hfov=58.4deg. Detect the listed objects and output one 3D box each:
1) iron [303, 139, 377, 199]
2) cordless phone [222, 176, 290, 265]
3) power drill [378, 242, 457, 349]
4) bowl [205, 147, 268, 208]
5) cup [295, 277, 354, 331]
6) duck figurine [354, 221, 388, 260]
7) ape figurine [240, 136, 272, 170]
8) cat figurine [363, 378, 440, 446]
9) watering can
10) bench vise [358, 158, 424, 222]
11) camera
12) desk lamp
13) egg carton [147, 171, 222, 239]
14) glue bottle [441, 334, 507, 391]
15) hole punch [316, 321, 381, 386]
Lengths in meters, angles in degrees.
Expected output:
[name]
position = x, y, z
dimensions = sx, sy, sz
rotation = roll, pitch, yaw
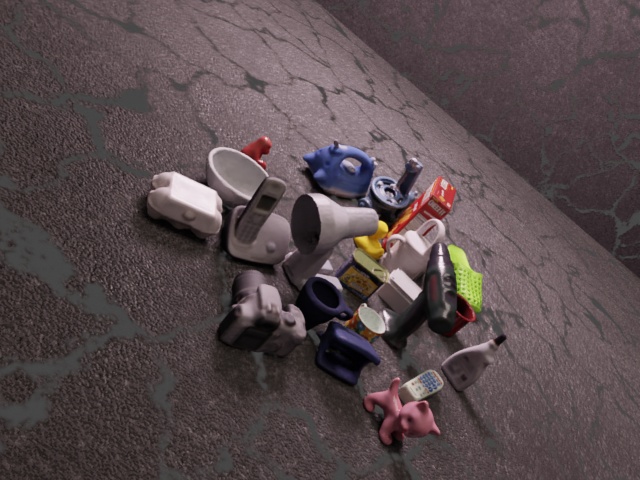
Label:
[iron]
position = 0.084, -0.205, 1.622
dimensions = 0.259, 0.141, 0.118
rotation = 9, 43, -44
[cordless phone]
position = -0.101, -0.040, 1.144
dimensions = 0.148, 0.184, 0.094
rotation = 12, 41, -41
[power drill]
position = 0.224, 0.136, 1.275
dimensions = 0.076, 0.208, 0.229
rotation = 28, 32, -22
[bowl]
position = -0.187, -0.121, 1.259
dimensions = 0.168, 0.074, 0.167
rotation = 30, 32, -20
[cup]
position = -0.003, 0.139, 1.117
dimensions = 0.118, 0.094, 0.091
rotation = 33, 31, -15
[duck figurine]
position = 0.144, -0.008, 1.492
dimensions = 0.078, 0.086, 0.104
rotation = 8, 44, -45
[ape figurine]
position = -0.151, -0.214, 1.405
dimensions = 0.076, 0.092, 0.077
rotation = 28, 33, -24
[cat figurine]
position = 0.157, 0.316, 1.052
dimensions = 0.067, 0.117, 0.127
rotation = 5, 46, -46
[watering can]
position = 0.254, 0.026, 1.469
dimensions = 0.173, 0.193, 0.100
rotation = 10, 42, -43
[bench vise]
position = 0.227, -0.155, 1.647
dimensions = 0.121, 0.219, 0.208
rotation = 48, 30, 10
[camera]
position = -0.100, 0.120, 1.021
dimensions = 0.144, 0.100, 0.136
rotation = 21, 36, -32
[desk lamp]
position = 0.011, 0.004, 1.189
dimensions = 0.204, 0.213, 0.117
rotation = 10, 42, -43
[egg carton]
position = -0.259, -0.067, 1.108
dimensions = 0.151, 0.069, 0.107
rotation = 25, 34, -28
[glue bottle]
position = 0.356, 0.267, 1.296
dimensions = 0.037, 0.173, 0.078
rotation = 2, 48, -48
[hole punch]
position = 0.055, 0.204, 1.104
dimensions = 0.109, 0.091, 0.101
rotation = 33, 31, -16
